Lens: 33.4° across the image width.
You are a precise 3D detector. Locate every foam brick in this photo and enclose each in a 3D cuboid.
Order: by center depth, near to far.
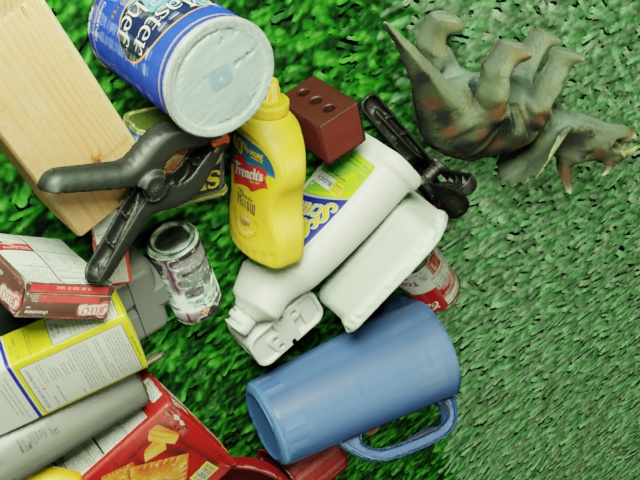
[{"bbox_3d":[0.001,-0.123,1.087,0.053,0.078,0.051,-36,136,-20],"label":"foam brick"}]

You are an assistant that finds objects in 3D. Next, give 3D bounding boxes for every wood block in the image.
[{"bbox_3d":[-0.232,-0.112,0.877,0.090,0.090,0.206,-41,138,-13],"label":"wood block"}]

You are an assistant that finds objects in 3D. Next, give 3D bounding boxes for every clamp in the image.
[{"bbox_3d":[-0.154,-0.053,0.892,0.171,0.039,0.120,-45,145,-16],"label":"clamp"},{"bbox_3d":[0.119,-0.081,1.207,0.036,0.165,0.210,-44,162,-2],"label":"clamp"}]

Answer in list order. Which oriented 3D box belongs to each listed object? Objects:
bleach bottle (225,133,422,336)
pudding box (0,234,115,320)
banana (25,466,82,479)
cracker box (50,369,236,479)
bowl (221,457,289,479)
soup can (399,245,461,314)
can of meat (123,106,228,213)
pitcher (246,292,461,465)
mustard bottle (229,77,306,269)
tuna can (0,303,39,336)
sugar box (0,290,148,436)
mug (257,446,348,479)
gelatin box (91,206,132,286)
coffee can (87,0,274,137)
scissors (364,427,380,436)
[{"bbox_3d":[-0.008,0.001,1.147,0.251,0.103,0.068,-51,135,-2],"label":"bleach bottle"},{"bbox_3d":[-0.249,0.032,0.946,0.089,0.114,0.039,7,110,-44],"label":"pudding box"},{"bbox_3d":[-0.338,0.276,1.079,0.198,0.037,0.069,-36,111,-2],"label":"banana"},{"bbox_3d":[-0.218,0.268,1.175,0.213,0.072,0.164,-42,138,-8],"label":"cracker box"},{"bbox_3d":[-0.093,0.317,1.300,0.162,0.055,0.162,2,122,4],"label":"bowl"},{"bbox_3d":[0.126,0.039,1.320,0.068,0.069,0.102,-46,138,-6],"label":"soup can"},{"bbox_3d":[-0.137,-0.081,1.010,0.101,0.058,0.084,-17,126,-34],"label":"can of meat"},{"bbox_3d":[0.043,0.184,1.285,0.242,0.149,0.145,-23,127,-19],"label":"pitcher"},{"bbox_3d":[-0.053,-0.072,1.060,0.058,0.096,0.192,-19,130,-30],"label":"mustard bottle"},{"bbox_3d":[-0.295,0.072,0.994,0.086,0.034,0.086,-23,131,-28],"label":"tuna can"},{"bbox_3d":[-0.255,0.117,0.992,0.176,0.048,0.093,-22,141,-9],"label":"sugar box"},{"bbox_3d":[-0.015,0.290,1.352,0.081,0.093,0.117,-35,111,-25],"label":"mug"},{"bbox_3d":[-0.197,-0.012,0.990,0.030,0.073,0.089,-9,128,-9],"label":"gelatin box"},{"bbox_3d":[-0.119,-0.161,0.902,0.102,0.140,0.103,-23,131,-29],"label":"coffee can"},{"bbox_3d":[0.037,0.203,1.398,0.096,0.016,0.201,-36,135,-16],"label":"scissors"}]
